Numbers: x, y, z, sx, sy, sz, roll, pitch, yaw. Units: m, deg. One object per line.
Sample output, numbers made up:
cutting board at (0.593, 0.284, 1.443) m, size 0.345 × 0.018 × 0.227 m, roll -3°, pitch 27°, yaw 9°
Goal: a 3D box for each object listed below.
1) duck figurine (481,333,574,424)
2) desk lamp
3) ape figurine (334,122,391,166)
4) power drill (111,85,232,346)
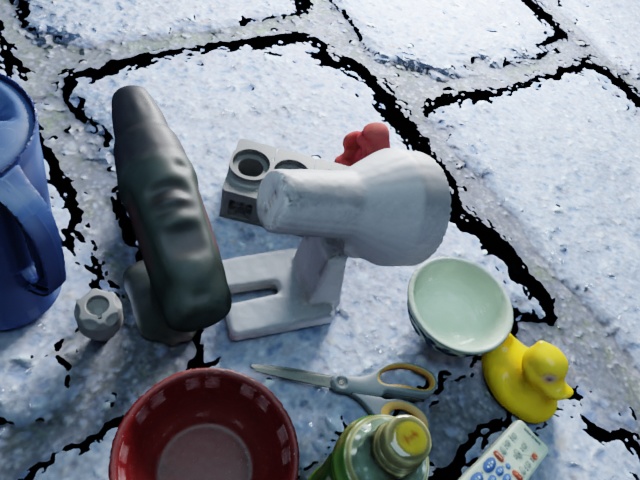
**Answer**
duck figurine at (0.231, 0.139, 0.626) m, size 0.078 × 0.086 × 0.104 m, roll -19°, pitch 62°, yaw -26°
desk lamp at (0.005, 0.002, 0.584) m, size 0.204 × 0.213 × 0.117 m, roll -10°, pitch 58°, yaw -21°
ape figurine at (0.066, -0.122, 0.766) m, size 0.076 × 0.092 × 0.078 m, roll 5°, pitch 54°, yaw -11°
power drill at (-0.150, 0.000, 0.548) m, size 0.076 × 0.208 × 0.229 m, roll -16°, pitch 60°, yaw -24°
